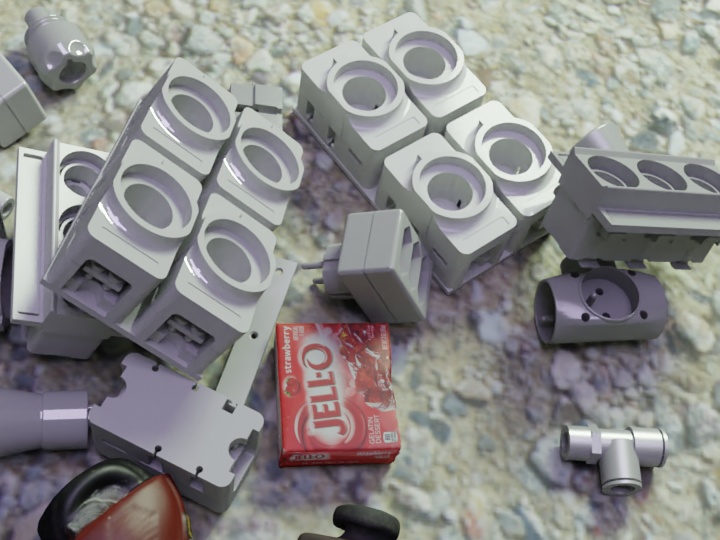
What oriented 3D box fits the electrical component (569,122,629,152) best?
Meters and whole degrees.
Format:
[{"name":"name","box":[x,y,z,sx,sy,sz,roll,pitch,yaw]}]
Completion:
[{"name":"electrical component","box":[0.187,-0.069,0.783,0.044,0.044,0.065,-28,72,-22]}]

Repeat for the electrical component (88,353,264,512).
[{"name":"electrical component","box":[-0.107,0.097,0.631,0.089,0.055,0.050,25,59,6]}]

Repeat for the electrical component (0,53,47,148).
[{"name":"electrical component","box":[-0.275,-0.121,0.740,0.076,0.047,0.083,-39,72,-12]}]

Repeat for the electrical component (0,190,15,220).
[{"name":"electrical component","box":[-0.257,-0.054,0.704,0.062,0.043,0.043,28,60,7]}]

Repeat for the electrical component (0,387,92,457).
[{"name":"electrical component","box":[-0.190,0.089,0.633,0.065,0.044,0.044,0,60,-14]}]

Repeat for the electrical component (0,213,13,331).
[{"name":"electrical component","box":[-0.246,0.007,0.666,0.056,0.050,0.089,1,59,-7]}]

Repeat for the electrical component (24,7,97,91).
[{"name":"electrical component","box":[-0.220,-0.163,0.774,0.043,0.043,0.062,-27,67,-22]}]

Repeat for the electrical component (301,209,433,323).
[{"name":"electrical component","box":[0.000,0.000,0.704,0.077,0.065,0.047,-4,56,23]}]

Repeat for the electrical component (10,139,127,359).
[{"name":"electrical component","box":[-0.179,-0.011,0.672,0.079,0.063,0.121,10,56,-29]}]

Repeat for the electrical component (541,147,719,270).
[{"name":"electrical component","box":[0.187,-0.039,0.711,0.121,0.063,0.078,1,39,-28]}]

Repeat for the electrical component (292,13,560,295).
[{"name":"electrical component","box":[0.050,-0.090,0.762,0.105,0.060,0.186,-30,68,-23]}]

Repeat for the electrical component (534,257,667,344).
[{"name":"electrical component","box":[0.158,0.011,0.729,0.077,0.044,0.079,-2,59,-10]}]

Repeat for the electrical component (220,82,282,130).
[{"name":"electrical component","box":[-0.086,-0.104,0.760,0.055,0.048,0.066,6,59,-14]}]

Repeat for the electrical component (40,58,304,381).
[{"name":"electrical component","box":[-0.103,-0.040,0.654,0.105,0.060,0.186,35,37,-19]}]
